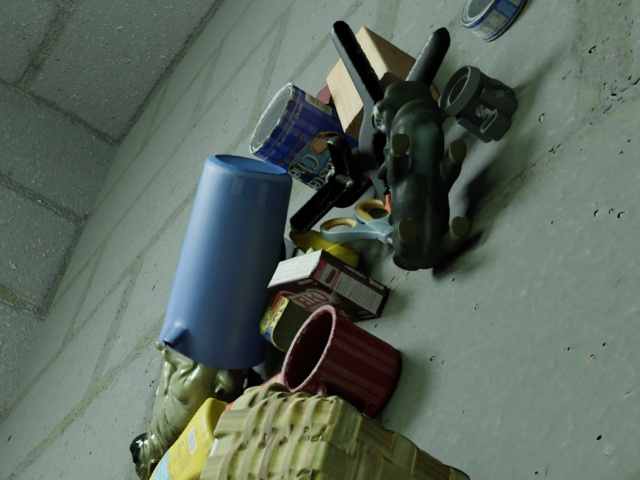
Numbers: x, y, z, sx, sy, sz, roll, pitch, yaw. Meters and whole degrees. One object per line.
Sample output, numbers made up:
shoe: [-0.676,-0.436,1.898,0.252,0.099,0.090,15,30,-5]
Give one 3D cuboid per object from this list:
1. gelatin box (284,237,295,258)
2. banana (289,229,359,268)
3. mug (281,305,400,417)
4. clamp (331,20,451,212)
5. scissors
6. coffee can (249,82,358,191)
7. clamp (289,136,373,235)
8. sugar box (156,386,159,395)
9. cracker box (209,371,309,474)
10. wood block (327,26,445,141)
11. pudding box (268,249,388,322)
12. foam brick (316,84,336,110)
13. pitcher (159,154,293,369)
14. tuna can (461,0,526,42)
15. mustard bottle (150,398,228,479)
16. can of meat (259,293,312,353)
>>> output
gelatin box: [-0.072,0.044,1.465,0.089,0.030,0.073,-36,31,52]
banana: [0.008,0.012,1.235,0.037,0.069,0.198,-56,10,-1]
mug: [0.021,0.127,0.999,0.093,0.081,0.117,-52,20,25]
clamp: [0.083,-0.133,1.135,0.165,0.036,0.210,8,111,50]
scissors: [0.055,-0.001,1.138,0.096,0.016,0.202,-18,22,-1]
coffee can: [-0.004,-0.120,1.348,0.103,0.140,0.103,-51,20,27]
clamp: [0.029,-0.077,1.225,0.171,0.039,0.120,-34,-22,-58]
sugar box: [-0.172,0.159,1.538,0.176,0.048,0.093,-48,22,45]
cracker box: [-0.064,0.251,1.063,0.164,0.072,0.213,-38,29,53]
wood block: [0.077,-0.177,1.296,0.090,0.090,0.206,-55,18,18]
pudding box: [0.007,0.052,1.137,0.114,0.090,0.039,-22,41,62]
foam brick: [0.034,-0.170,1.424,0.053,0.078,0.051,-37,28,52]
pitcher: [-0.103,0.024,1.300,0.149,0.145,0.243,-114,36,-75]
tuna can: [0.197,-0.269,1.202,0.086,0.033,0.086,-51,20,27]
mustard bottle: [-0.163,0.287,1.292,0.192,0.058,0.096,-52,34,25]
can of meat: [-0.024,0.081,1.236,0.102,0.057,0.084,-62,15,-5]
